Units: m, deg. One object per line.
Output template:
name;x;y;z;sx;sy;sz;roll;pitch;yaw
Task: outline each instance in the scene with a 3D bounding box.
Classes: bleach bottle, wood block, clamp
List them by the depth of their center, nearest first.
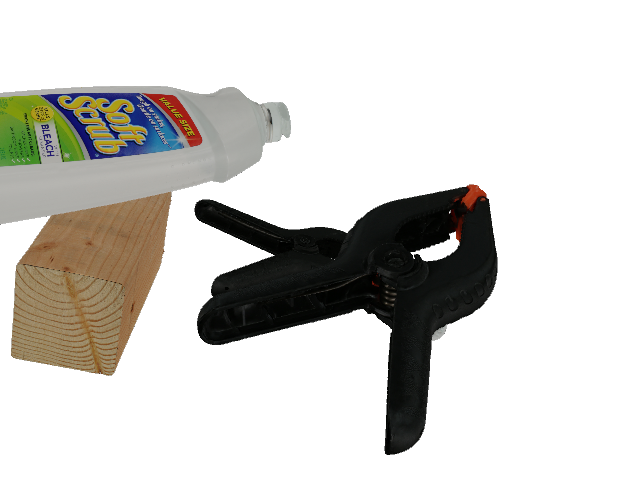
clamp;0.040;0.030;0.517;0.171;0.039;0.120;-33;59;-31
bleach bottle;-0.148;-0.078;0.803;0.250;0.102;0.068;-11;-31;-17
wood block;-0.200;0.022;0.956;0.090;0.091;0.206;11;25;-2
clamp;-0.023;0.020;1.063;0.209;0.036;0.164;10;30;-11

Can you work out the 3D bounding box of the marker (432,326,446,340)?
marker;0.056;0.037;0.789;0.020;0.020;0.121;0;24;-25
